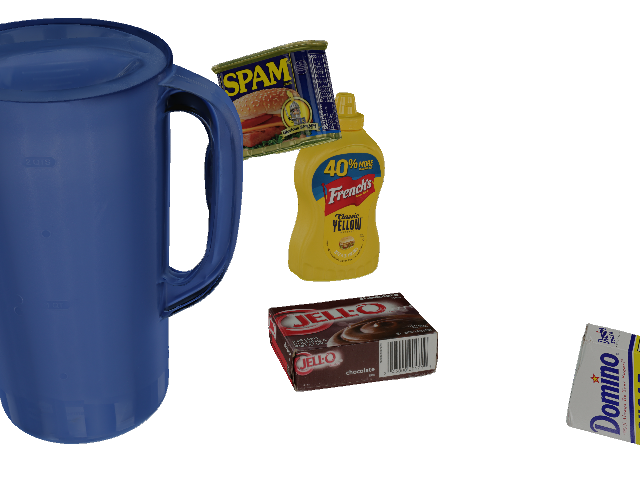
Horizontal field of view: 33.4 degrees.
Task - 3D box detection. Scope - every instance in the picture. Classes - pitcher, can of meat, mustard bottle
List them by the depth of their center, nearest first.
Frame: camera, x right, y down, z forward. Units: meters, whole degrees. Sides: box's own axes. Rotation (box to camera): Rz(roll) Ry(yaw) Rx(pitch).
[{"bbox_3d":[-0.139,-0.001,0.638,0.144,0.243,0.149,-20,36,-33],"label":"pitcher"},{"bbox_3d":[-0.036,-0.118,0.914,0.102,0.084,0.057,-10,3,31],"label":"can of meat"},{"bbox_3d":[0.019,-0.056,1.096,0.096,0.192,0.058,-5,20,-24],"label":"mustard bottle"}]

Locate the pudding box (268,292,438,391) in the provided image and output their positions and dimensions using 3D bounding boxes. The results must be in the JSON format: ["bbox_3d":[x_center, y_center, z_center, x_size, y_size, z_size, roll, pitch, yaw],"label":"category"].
[{"bbox_3d":[0.023,0.076,0.817,0.113,0.039,0.090,-4,18,-14],"label":"pudding box"}]

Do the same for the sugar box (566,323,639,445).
[{"bbox_3d":[0.315,0.141,0.951,0.176,0.093,0.048,11,23,15],"label":"sugar box"}]
